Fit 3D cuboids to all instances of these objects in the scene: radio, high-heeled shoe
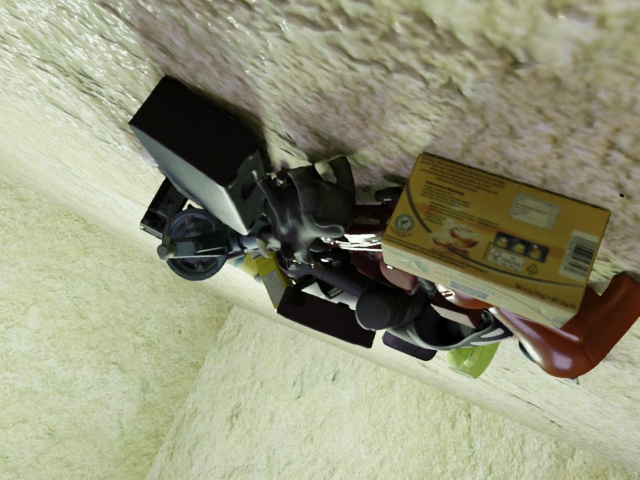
[{"bbox_3d":[-0.136,-0.091,0.674,0.131,0.073,0.229,32,169,9],"label":"radio"},{"bbox_3d":[0.194,0.136,0.854,0.249,0.086,0.145,-13,168,30],"label":"high-heeled shoe"}]

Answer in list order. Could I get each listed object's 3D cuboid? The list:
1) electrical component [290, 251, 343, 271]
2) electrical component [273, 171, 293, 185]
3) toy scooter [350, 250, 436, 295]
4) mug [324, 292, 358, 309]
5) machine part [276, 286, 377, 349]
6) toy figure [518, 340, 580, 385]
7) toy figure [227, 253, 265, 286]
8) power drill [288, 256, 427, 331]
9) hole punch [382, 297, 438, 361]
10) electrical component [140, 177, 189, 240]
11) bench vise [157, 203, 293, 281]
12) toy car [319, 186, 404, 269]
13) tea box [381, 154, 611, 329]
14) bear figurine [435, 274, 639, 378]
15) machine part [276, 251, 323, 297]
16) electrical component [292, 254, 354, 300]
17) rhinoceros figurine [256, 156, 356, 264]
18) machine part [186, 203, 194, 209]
[{"bbox_3d":[-0.001,-0.004,0.755,0.045,0.102,0.078,29,142,-33],"label":"electrical component"},{"bbox_3d":[-0.038,-0.065,0.732,0.063,0.021,0.094,26,167,-1],"label":"electrical component"},{"bbox_3d":[0.098,0.023,0.718,0.135,0.075,0.183,24,171,13],"label":"toy scooter"},{"bbox_3d":[0.075,0.100,1.033,0.107,0.081,0.109,10,160,28],"label":"mug"},{"bbox_3d":[0.013,0.124,0.884,0.179,0.056,0.179,20,175,2],"label":"machine part"},{"bbox_3d":[0.375,0.184,0.852,0.154,0.064,0.058,29,129,-33],"label":"toy figure"},{"bbox_3d":[-0.155,0.036,1.176,0.180,0.089,0.082,25,173,-10],"label":"toy figure"},{"bbox_3d":[0.064,0.065,0.849,0.207,0.086,0.232,34,-164,12],"label":"power drill"},{"bbox_3d":[0.186,0.149,1.015,0.142,0.092,0.115,26,123,-3],"label":"hole punch"},{"bbox_3d":[-0.279,-0.062,0.981,0.058,0.115,0.134,27,168,-16],"label":"electrical component"},{"bbox_3d":[-0.171,0.005,0.864,0.224,0.128,0.240,1,-176,14],"label":"bench vise"},{"bbox_3d":[0.044,-0.015,0.626,0.053,0.089,0.202,-11,-171,-30],"label":"toy car"},{"bbox_3d":[0.150,0.000,0.481,0.170,0.098,0.068,22,165,19],"label":"tea box"},{"bbox_3d":[0.215,0.048,0.572,0.196,0.132,0.120,42,167,8],"label":"bear figurine"},{"bbox_3d":[-0.026,0.052,1.035,0.079,0.079,0.243,20,165,22],"label":"machine part"},{"bbox_3d":[0.013,0.073,0.964,0.048,0.119,0.074,62,179,24],"label":"electrical component"},{"bbox_3d":[-0.020,-0.029,0.619,0.190,0.073,0.112,-17,93,61],"label":"rhinoceros figurine"},{"bbox_3d":[-0.189,-0.042,1.025,0.139,0.039,0.084,7,166,12],"label":"machine part"}]
